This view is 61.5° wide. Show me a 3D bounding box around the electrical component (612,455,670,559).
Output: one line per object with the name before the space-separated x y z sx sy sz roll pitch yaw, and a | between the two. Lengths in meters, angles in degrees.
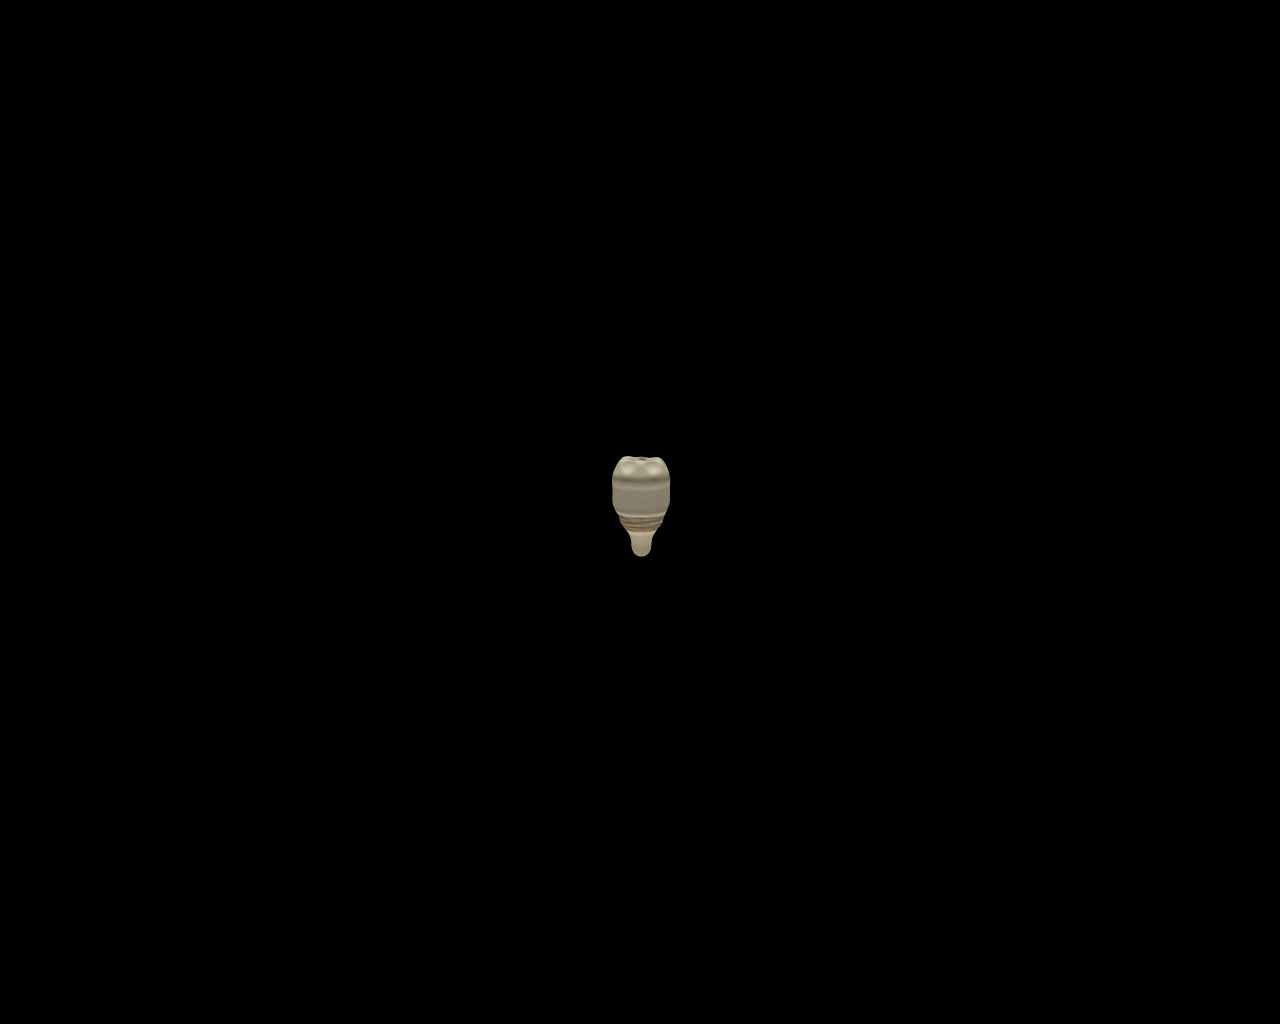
electrical component | 0.001 -0.003 0.650 0.035 0.061 0.035 0 11 0
